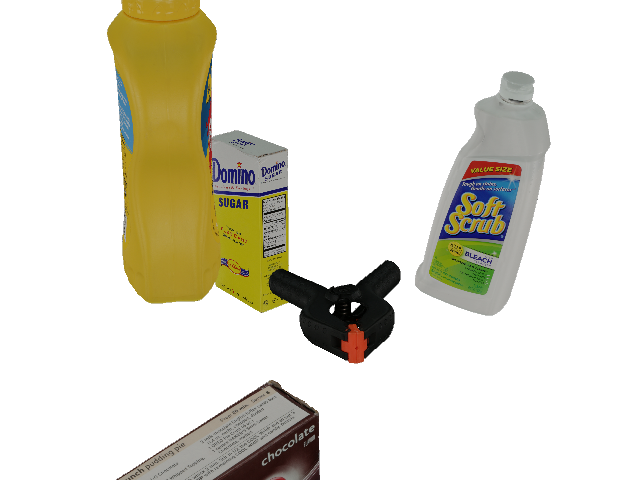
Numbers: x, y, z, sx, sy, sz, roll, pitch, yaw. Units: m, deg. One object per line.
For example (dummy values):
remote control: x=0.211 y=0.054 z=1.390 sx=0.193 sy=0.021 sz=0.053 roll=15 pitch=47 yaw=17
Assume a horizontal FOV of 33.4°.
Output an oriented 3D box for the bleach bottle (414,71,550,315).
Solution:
bleach bottle: x=0.162 y=-0.049 z=1.048 sx=0.103 sy=0.251 sz=0.068 roll=22 pitch=38 yaw=20

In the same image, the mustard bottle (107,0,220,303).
mustard bottle: x=-0.086 y=-0.067 z=0.590 sx=0.058 sy=0.192 sz=0.096 roll=-2 pitch=31 yaw=-7

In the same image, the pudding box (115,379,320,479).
pudding box: x=-0.051 y=0.130 z=0.497 sx=0.039 sy=0.090 sz=0.113 roll=30 pitch=47 yaw=35

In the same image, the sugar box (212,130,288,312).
sugar box: x=-0.076 y=-0.021 z=1.140 sx=0.048 sy=0.176 sz=0.093 roll=-20 pitch=28 yaw=-34

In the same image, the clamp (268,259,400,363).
clamp: x=0.010 y=0.056 z=0.916 sx=0.120 sy=0.039 sz=0.171 roll=-7 pitch=17 yaw=6
